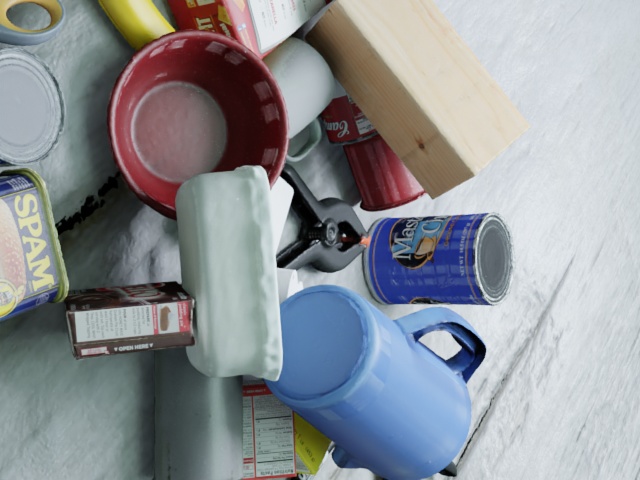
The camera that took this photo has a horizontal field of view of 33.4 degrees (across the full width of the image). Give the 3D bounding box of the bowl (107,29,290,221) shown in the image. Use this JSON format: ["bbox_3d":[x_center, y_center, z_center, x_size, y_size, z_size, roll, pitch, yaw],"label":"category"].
[{"bbox_3d":[-0.109,-0.093,0.901,0.161,0.055,0.162,0,91,-27],"label":"bowl"}]

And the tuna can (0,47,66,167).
[{"bbox_3d":[-0.229,-0.095,0.777,0.086,0.034,0.086,4,85,-55],"label":"tuna can"}]

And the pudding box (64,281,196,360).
[{"bbox_3d":[-0.144,0.057,0.799,0.090,0.114,0.039,-6,98,-14],"label":"pudding box"}]

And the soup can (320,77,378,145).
[{"bbox_3d":[0.026,-0.159,1.117,0.068,0.069,0.102,-45,124,-46],"label":"soup can"}]

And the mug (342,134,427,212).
[{"bbox_3d":[0.083,-0.088,1.157,0.093,0.117,0.081,-40,115,-43],"label":"mug"}]

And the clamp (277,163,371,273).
[{"bbox_3d":[-0.007,0.001,1.090,0.171,0.039,0.120,24,81,-50],"label":"clamp"}]

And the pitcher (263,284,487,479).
[{"bbox_3d":[0.050,0.122,0.958,0.242,0.145,0.149,45,54,-57],"label":"pitcher"}]

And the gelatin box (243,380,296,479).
[{"bbox_3d":[-0.061,0.174,0.972,0.073,0.030,0.089,-3,96,-11],"label":"gelatin box"}]

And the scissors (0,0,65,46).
[{"bbox_3d":[-0.251,-0.139,0.730,0.096,0.016,0.201,36,52,-8],"label":"scissors"}]

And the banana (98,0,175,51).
[{"bbox_3d":[-0.156,-0.207,0.885,0.069,0.037,0.197,-56,131,-40],"label":"banana"}]

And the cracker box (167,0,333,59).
[{"bbox_3d":[-0.064,-0.272,0.991,0.213,0.072,0.164,-50,127,-45],"label":"cracker box"}]

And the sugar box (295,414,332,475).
[{"bbox_3d":[-0.003,0.139,1.080,0.176,0.048,0.093,-59,134,-36],"label":"sugar box"}]

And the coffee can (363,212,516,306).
[{"bbox_3d":[0.134,0.023,1.199,0.102,0.141,0.103,4,85,-55],"label":"coffee can"}]

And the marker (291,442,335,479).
[{"bbox_3d":[-0.013,0.236,1.084,0.121,0.020,0.020,-48,126,-45],"label":"marker"}]

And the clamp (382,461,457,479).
[{"bbox_3d":[0.088,0.242,1.213,0.164,0.036,0.210,-49,125,-44],"label":"clamp"}]

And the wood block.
[{"bbox_3d":[0.092,-0.154,1.033,0.090,0.091,0.206,-40,93,-25],"label":"wood block"}]

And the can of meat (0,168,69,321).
[{"bbox_3d":[-0.233,0.008,0.747,0.083,0.058,0.102,-24,109,-51],"label":"can of meat"}]
